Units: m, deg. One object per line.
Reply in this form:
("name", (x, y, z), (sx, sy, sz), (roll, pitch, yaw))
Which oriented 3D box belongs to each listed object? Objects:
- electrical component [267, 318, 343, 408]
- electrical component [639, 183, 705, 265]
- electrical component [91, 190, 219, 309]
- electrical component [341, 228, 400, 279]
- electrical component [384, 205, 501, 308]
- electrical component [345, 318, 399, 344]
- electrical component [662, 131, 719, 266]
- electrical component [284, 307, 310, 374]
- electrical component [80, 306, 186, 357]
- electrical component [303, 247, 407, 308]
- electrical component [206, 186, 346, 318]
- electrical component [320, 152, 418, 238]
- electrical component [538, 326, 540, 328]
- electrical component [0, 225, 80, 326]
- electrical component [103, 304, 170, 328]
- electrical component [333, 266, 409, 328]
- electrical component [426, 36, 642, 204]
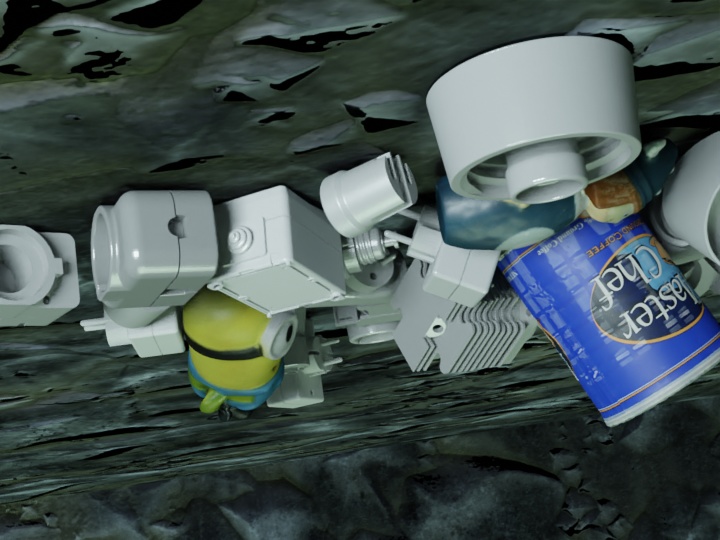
("electrical component", (-0.051, 0.084, 1.029), (0.076, 0.083, 0.047), (-16, 165, 26))
("electrical component", (0.246, -0.041, 0.775), (0.095, 0.053, 0.059), (-19, 163, 35))
("electrical component", (-0.130, -0.011, 0.660), (0.059, 0.053, 0.095), (-2, 165, -25))
("electrical component", (-0.012, -0.014, 0.753), (0.078, 0.040, 0.040), (-11, 166, 9))
("electrical component", (0.056, -0.021, 0.730), (0.077, 0.065, 0.047), (20, 164, -1))
("electrical component", (0.012, 0.038, 0.959), (0.055, 0.047, 0.055), (-8, 166, -2))
("electrical component", (0.253, -0.045, 0.693), (0.099, 0.099, 0.064), (-8, -153, -5))
("electrical component", (-0.066, 0.060, 0.960), (0.044, 0.065, 0.044), (-8, 166, -2))
("electrical component", (-0.180, 0.039, 0.845), (0.076, 0.047, 0.083), (-7, 166, -7))
("electrical component", (0.000, 0.000, 0.806), (0.077, 0.044, 0.079), (-2, 165, -26))
("electrical component", (-0.058, -0.016, 0.688), (0.062, 0.061, 0.096), (-15, 157, 21))
("electrical component", (0.006, -0.046, 0.641), (0.046, 0.040, 0.040), (-24, 161, 28))
("electrical component", (0.204, 0.031, 1.069), (0.044, 0.044, 0.065), (-1, 159, -30))
("electrical component", (-0.226, 0.004, 0.670), (0.089, 0.050, 0.056), (2, 163, -37))
("electrical component", (-0.150, 0.011, 0.758), (0.043, 0.043, 0.081), (-1, 164, -29))
("electrical component", (0.016, 0.017, 0.894), (0.081, 0.042, 0.063), (-9, 162, 0))
("electrical component", (0.092, -0.068, 0.555), (0.108, 0.060, 0.108), (-8, 166, -2))
